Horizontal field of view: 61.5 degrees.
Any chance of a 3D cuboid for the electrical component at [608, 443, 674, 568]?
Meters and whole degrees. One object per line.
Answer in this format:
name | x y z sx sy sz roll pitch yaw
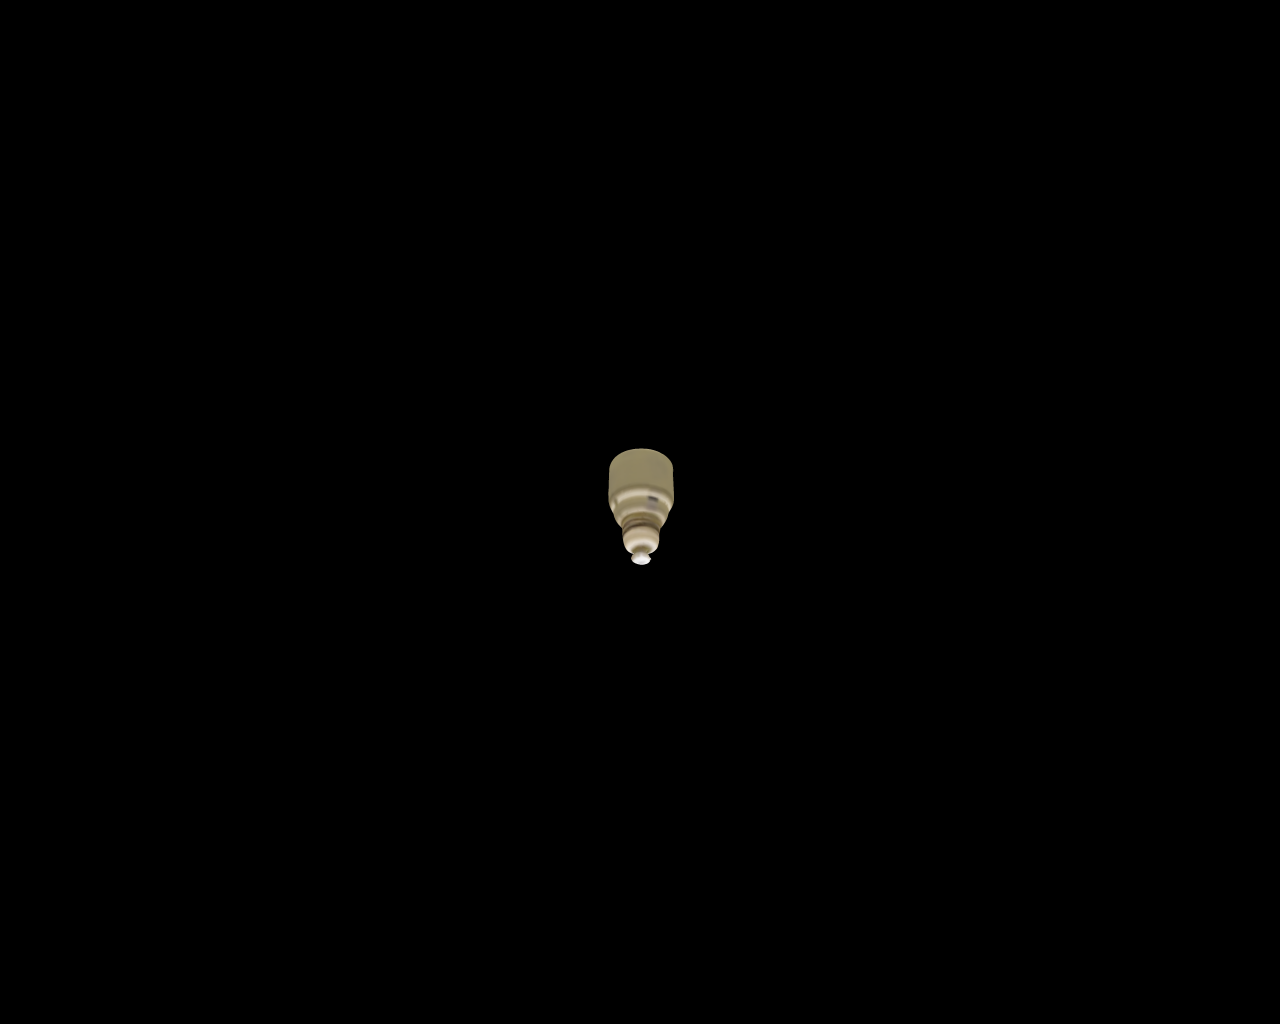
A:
electrical component | 0.001 -0.003 0.650 0.040 0.078 0.040 0 -33 0
